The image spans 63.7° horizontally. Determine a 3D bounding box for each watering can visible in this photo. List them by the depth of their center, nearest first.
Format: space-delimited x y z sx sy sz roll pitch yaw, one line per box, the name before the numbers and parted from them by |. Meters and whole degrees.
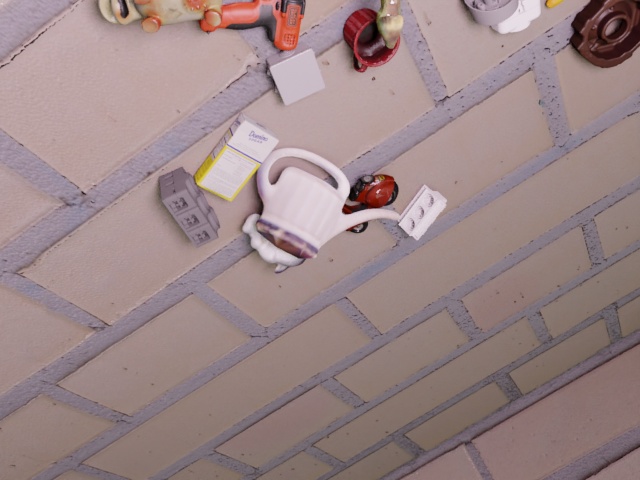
watering can | 0.003 -0.057 1.140 0.346 0.104 0.226 29 80 -15

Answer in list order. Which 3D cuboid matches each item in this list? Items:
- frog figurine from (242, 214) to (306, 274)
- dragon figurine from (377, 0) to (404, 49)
frog figurine | -0.096 -0.011 1.206 0.139 0.123 0.156 -51 127 -21
dragon figurine | 0.160 -0.508 0.803 0.122 0.248 0.401 5 129 -19
